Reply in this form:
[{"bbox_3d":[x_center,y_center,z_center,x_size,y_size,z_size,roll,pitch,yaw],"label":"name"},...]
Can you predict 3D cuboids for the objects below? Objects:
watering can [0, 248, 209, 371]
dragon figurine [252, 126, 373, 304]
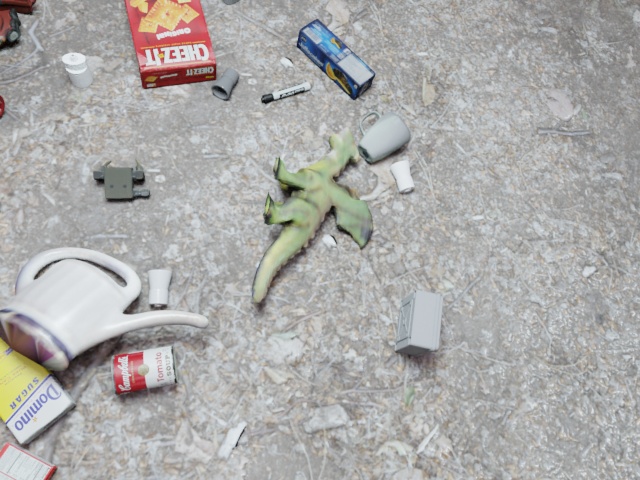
[{"bbox_3d":[-0.384,0.125,0.871,0.349,0.101,0.229,24,46,14],"label":"watering can"},{"bbox_3d":[0.003,-0.053,1.054,0.242,0.417,0.120,13,-19,-15],"label":"dragon figurine"}]
